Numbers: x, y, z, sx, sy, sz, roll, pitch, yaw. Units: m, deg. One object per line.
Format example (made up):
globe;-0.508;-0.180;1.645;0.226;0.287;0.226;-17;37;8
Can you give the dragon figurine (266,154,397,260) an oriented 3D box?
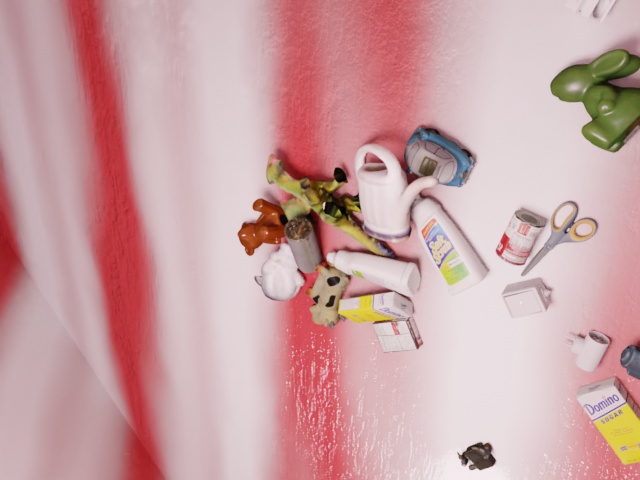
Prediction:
dragon figurine;0.004;-0.069;1.362;0.408;0.124;0.240;50;149;-10

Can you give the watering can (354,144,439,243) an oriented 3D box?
watering can;0.161;-0.092;1.147;0.352;0.104;0.220;-136;33;-60

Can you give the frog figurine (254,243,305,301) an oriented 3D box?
frog figurine;-0.101;0.094;1.477;0.136;0.125;0.157;28;120;-18
